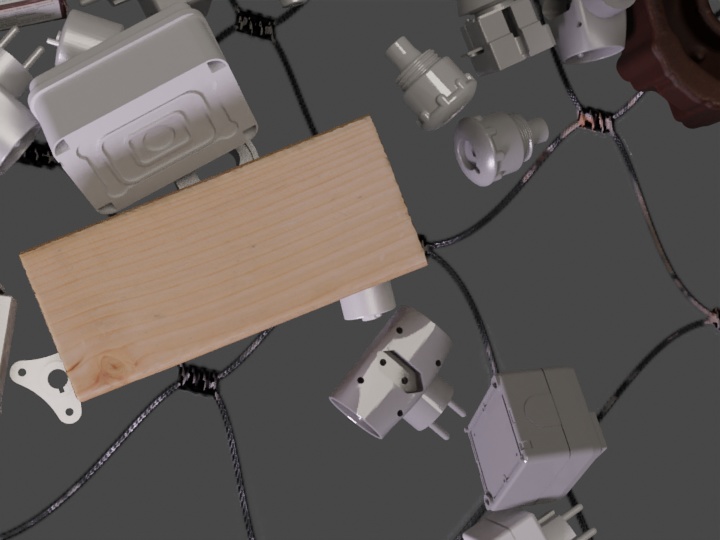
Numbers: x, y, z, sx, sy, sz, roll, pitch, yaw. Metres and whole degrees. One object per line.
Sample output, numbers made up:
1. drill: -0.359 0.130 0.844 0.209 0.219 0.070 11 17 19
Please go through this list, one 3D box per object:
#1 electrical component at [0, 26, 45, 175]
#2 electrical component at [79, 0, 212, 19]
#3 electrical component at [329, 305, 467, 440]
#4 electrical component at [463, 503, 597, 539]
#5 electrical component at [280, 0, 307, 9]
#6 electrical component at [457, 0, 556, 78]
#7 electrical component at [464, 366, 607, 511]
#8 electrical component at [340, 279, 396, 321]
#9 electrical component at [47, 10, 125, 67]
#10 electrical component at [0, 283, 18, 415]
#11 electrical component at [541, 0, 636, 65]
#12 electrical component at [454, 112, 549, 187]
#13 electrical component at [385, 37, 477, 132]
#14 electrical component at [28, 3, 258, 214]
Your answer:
1. electrical component: -0.224 -0.111 0.646 0.077 0.043 0.079 39 77 -8
2. electrical component: -0.144 -0.188 0.670 0.076 0.047 0.083 -27 92 -14
3. electrical component: 0.034 0.077 0.695 0.079 0.043 0.077 40 77 -8
4. electrical component: 0.120 0.183 0.706 0.077 0.047 0.065 -31 93 -14
5. electrical component: -0.050 -0.202 0.698 0.048 0.048 0.062 -17 97 -15
6. electrical component: 0.095 -0.167 0.731 0.066 0.048 0.055 -26 100 -15
7. electrical component: 0.111 0.111 0.690 0.061 0.096 0.061 -5 57 -14
8. electrical component: 0.000 0.000 0.695 0.044 0.044 0.065 -15 94 -15
9. electrical component: -0.153 -0.132 0.667 0.078 0.040 0.040 16 82 -13
10. electrical component: -0.232 0.053 0.620 0.061 0.062 0.096 1 85 -14
11. electrical component: 0.162 -0.188 0.732 0.043 0.079 0.077 -10 88 -24
12. electrical component: 0.098 -0.086 0.726 0.062 0.048 0.048 -21 91 -22
13. electrical component: 0.043 -0.127 0.715 0.048 0.048 0.062 -42 89 -14
14. electrical component: -0.128 -0.096 0.636 0.113 0.078 0.057 -29 57 -3
